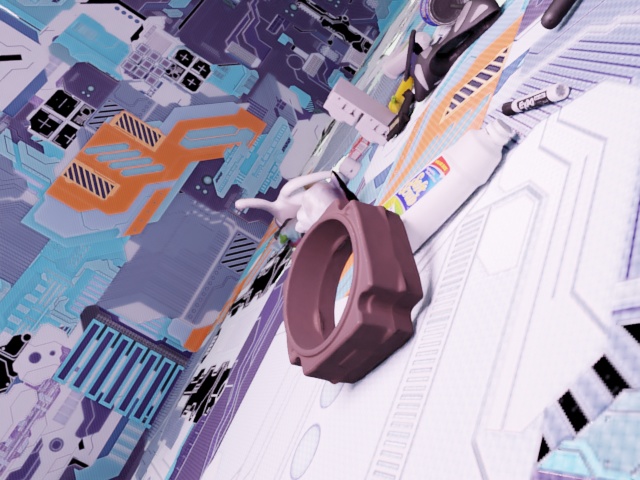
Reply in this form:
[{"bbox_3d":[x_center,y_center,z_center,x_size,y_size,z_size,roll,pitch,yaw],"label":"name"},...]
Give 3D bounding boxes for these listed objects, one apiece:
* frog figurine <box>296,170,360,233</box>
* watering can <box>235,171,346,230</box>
[{"bbox_3d":[0.003,-0.058,1.151,0.158,0.125,0.135,-35,-44,19],"label":"frog figurine"},{"bbox_3d":[-0.087,-0.103,1.473,0.350,0.106,0.219,-19,-26,-24],"label":"watering can"}]
